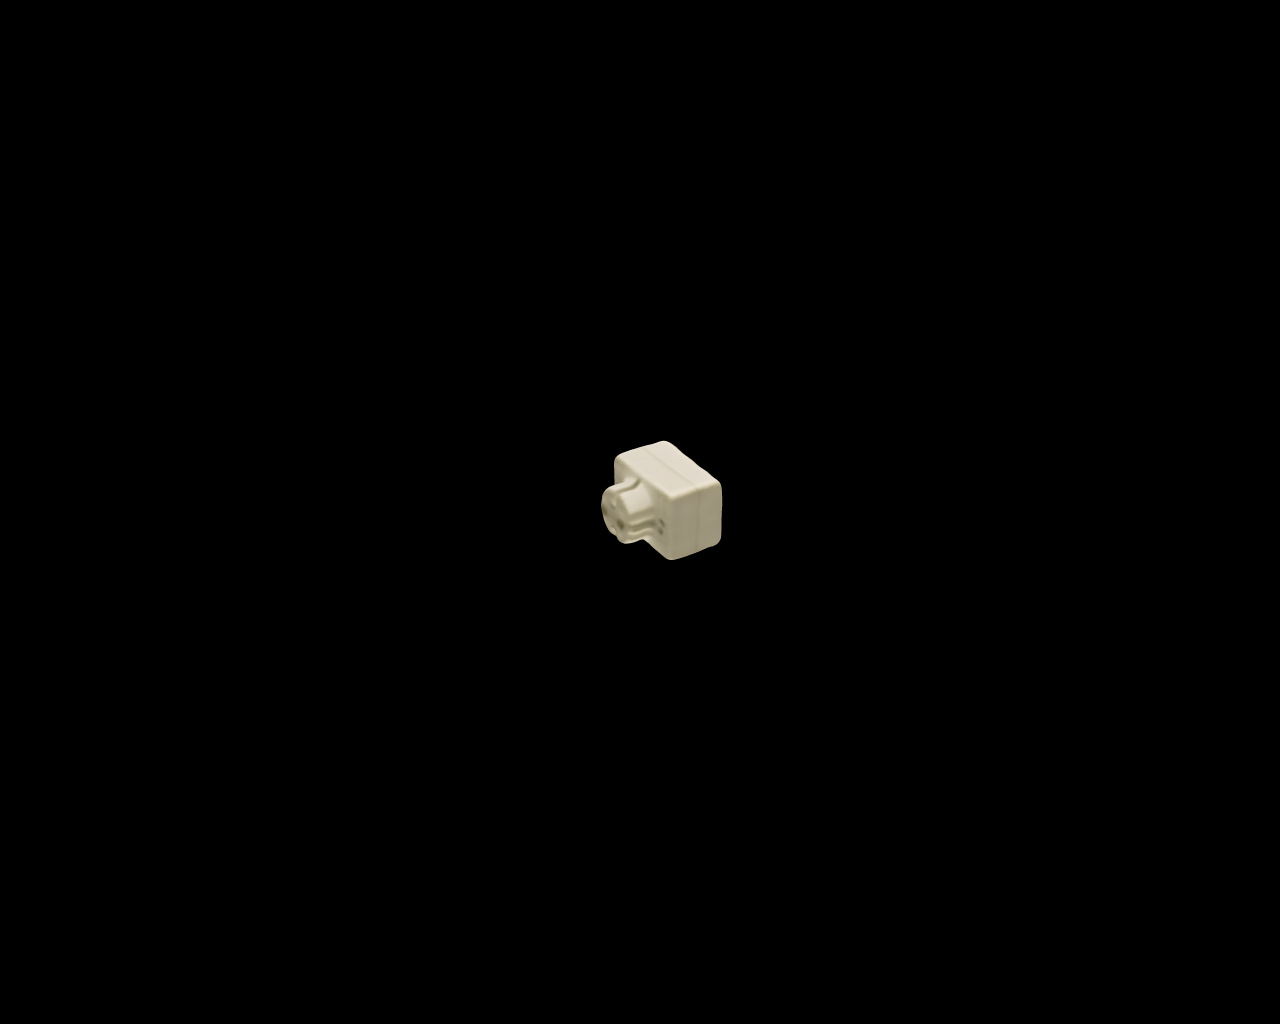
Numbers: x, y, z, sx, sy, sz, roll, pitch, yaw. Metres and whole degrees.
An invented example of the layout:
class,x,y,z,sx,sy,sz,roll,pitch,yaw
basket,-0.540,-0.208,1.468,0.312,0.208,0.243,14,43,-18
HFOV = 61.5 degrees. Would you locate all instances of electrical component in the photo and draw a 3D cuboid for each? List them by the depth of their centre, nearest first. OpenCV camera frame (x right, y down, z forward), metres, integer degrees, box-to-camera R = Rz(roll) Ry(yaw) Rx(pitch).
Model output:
class,x,y,z,sx,sy,sz,roll,pitch,yaw
electrical component,0.001,-0.003,0.650,0.077,0.047,0.066,-18,36,-27
